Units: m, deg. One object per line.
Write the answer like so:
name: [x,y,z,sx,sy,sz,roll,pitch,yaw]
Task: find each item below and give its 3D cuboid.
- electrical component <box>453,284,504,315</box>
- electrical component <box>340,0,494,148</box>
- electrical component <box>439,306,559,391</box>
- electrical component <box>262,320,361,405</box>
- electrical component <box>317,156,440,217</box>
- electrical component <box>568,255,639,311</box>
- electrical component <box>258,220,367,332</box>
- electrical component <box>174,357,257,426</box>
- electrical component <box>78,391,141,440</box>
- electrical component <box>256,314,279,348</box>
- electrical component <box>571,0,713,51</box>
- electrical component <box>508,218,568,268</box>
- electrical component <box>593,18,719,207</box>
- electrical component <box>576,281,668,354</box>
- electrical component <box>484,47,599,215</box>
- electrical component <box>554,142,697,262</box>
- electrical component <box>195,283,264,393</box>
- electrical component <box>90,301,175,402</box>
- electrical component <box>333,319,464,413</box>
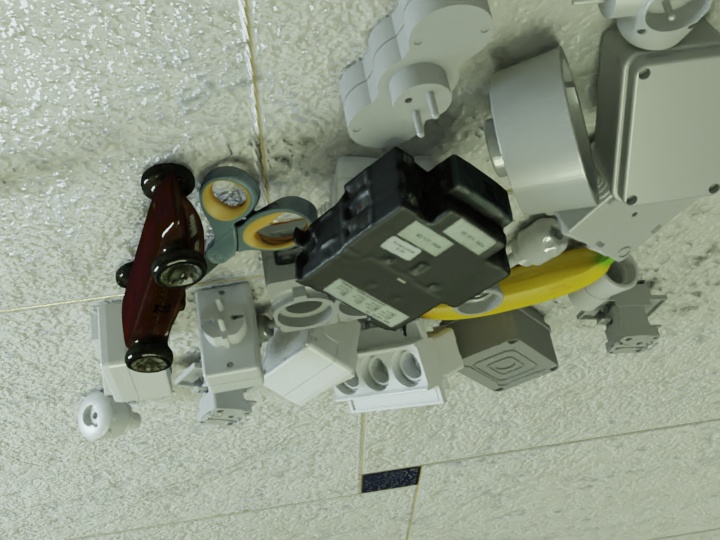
electrical component: [0.097,0.005,0.930,0.045,0.055,0.045,-8,151,-5]
electrical component: [0.036,-0.118,0.669,0.052,0.073,0.138,5,148,-26]
electrical component: [0.137,0.070,1.058,0.078,0.057,0.113,-25,148,24]
electrical component: [-0.048,0.080,0.991,0.061,0.061,0.096,34,132,-23]
electrical component: [0.013,-0.049,0.806,0.096,0.061,0.061,2,148,-9]
electrical component: [0.223,0.011,1.000,0.044,0.044,0.065,3,153,-23]
electrical component: [0.000,0.000,0.881,0.150,0.061,0.089,-11,151,0]
electrical component: [-0.134,0.117,1.045,0.081,0.063,0.042,12,143,-34]
electrical component: [-0.249,0.149,1.085,0.048,0.048,0.062,-27,154,27]
electrical component: [-0.107,0.060,0.975,0.078,0.040,0.040,-22,149,20]
electrical component: [0.168,-0.172,0.648,0.079,0.044,0.077,-7,151,-6]
electrical component: [0.147,-0.019,0.926,0.035,0.035,0.061,13,146,-37]
electrical component: [0.205,-0.105,0.724,0.078,0.057,0.113,-8,126,-5]
electrical component: [0.261,0.048,1.055,0.081,0.063,0.042,0,149,-18]
electrical component: [0.118,-0.088,0.721,0.060,0.108,0.108,-13,152,17]
electrical component: [0.203,-0.059,0.838,0.100,0.048,0.100,-43,140,23]
electrical component: [-0.113,0.049,0.909,0.047,0.083,0.075,-10,151,-2]
electrical component: [-0.200,0.074,0.947,0.061,0.061,0.096,-7,151,-7]
electrical component: [0.032,0.089,1.018,0.121,0.078,0.063,-14,-175,45]
